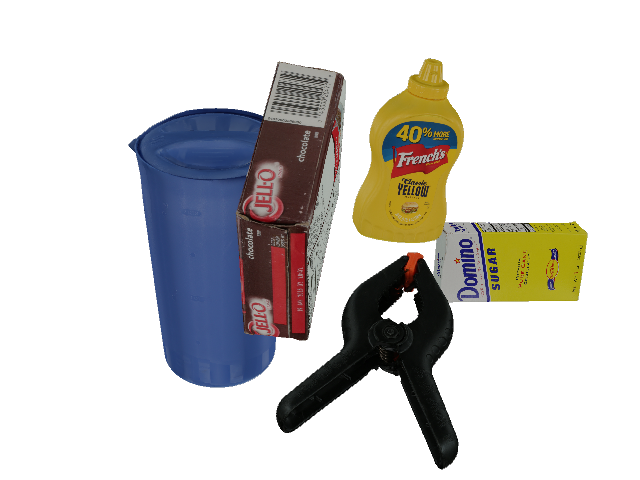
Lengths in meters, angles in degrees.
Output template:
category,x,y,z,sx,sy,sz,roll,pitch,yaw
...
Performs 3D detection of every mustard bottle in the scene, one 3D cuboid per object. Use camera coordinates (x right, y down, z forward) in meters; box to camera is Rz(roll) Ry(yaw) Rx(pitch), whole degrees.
category,x,y,z,sx,sy,sz,roll,pitch,yaw
mustard bottle,0.096,-0.093,1.097,0.096,0.192,0.058,4,26,-13

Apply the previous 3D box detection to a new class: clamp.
category,x,y,z,sx,sy,sz,roll,pitch,yaw
clamp,0.038,0.077,0.741,0.120,0.039,0.171,9,45,1

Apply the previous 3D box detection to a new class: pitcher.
category,x,y,z,sx,sy,sz,roll,pitch,yaw
pitcher,-0.085,0.014,0.970,0.144,0.243,0.149,-11,35,-18

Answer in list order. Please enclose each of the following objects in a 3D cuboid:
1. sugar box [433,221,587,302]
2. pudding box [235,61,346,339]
category,x,y,z,sx,sy,sz,roll,pitch,yaw
sugar box,0.228,0.026,1.293,0.176,0.093,0.048,-2,21,-9
pudding box,-0.014,-0.020,0.542,0.039,0.113,0.090,9,-41,6
